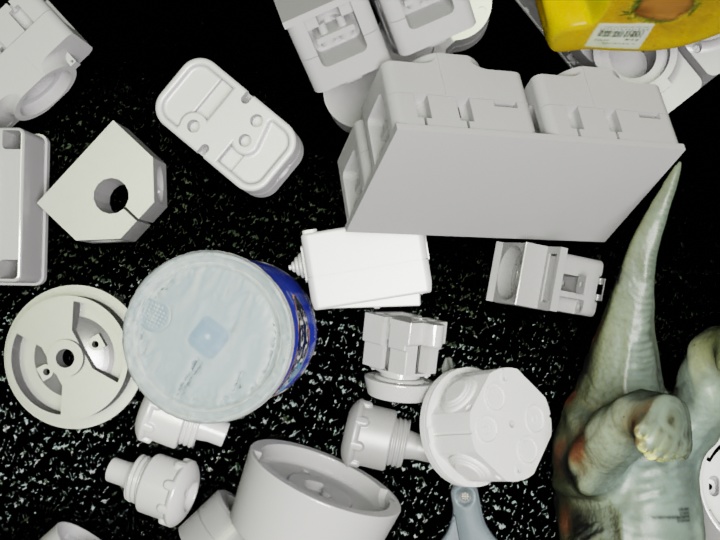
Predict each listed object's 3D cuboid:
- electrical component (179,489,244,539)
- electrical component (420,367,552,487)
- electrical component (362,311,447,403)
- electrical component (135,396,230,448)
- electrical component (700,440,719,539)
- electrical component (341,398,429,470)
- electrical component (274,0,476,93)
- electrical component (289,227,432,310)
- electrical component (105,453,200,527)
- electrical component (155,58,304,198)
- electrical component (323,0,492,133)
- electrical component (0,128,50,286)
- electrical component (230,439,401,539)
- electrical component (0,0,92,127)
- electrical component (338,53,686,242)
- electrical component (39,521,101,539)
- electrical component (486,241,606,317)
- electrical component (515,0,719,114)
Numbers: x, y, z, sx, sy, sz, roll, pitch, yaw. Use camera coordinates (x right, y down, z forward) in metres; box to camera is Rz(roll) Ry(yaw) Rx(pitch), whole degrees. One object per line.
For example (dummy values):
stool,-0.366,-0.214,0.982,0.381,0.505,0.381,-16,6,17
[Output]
electrical component,-0.076,0.226,0.738,0.074,0.052,0.138,-44,86,1
electrical component,0.084,0.103,0.715,0.080,0.051,0.080,8,76,-36
electrical component,0.029,0.059,0.736,0.066,0.048,0.055,12,98,45
electrical component,-0.122,0.104,0.750,0.062,0.048,0.048,21,90,-3
electrical component,0.268,0.149,0.725,0.099,0.064,0.099,-1,74,2
electrical component,0.020,0.117,0.738,0.062,0.048,0.048,13,89,2
electrical component,-0.005,-0.194,0.689,0.105,0.186,0.060,-23,130,3
electrical component,0.000,0.000,0.735,0.096,0.062,0.061,-9,88,3
electrical component,-0.146,0.148,0.750,0.062,0.048,0.048,16,89,11
electrical component,-0.088,-0.096,0.745,0.095,0.059,0.053,40,91,4
electrical component,0.032,-0.151,0.732,0.138,0.074,0.052,-43,86,1
electrical component,-0.279,-0.044,0.757,0.109,0.056,0.108,1,88,4
electrical component,-0.034,0.164,0.713,0.108,0.108,0.060,23,96,4
electrical component,-0.240,-0.145,0.761,0.089,0.050,0.055,-43,86,2
electrical component,0.090,-0.074,0.679,0.186,0.105,0.060,2,59,-18
electrical component,-0.188,0.220,0.726,0.099,0.099,0.064,41,85,4
electrical component,0.126,0.007,0.725,0.064,0.081,0.042,12,89,-19
electrical component,0.173,-0.196,0.731,0.105,0.060,0.186,-38,86,2
